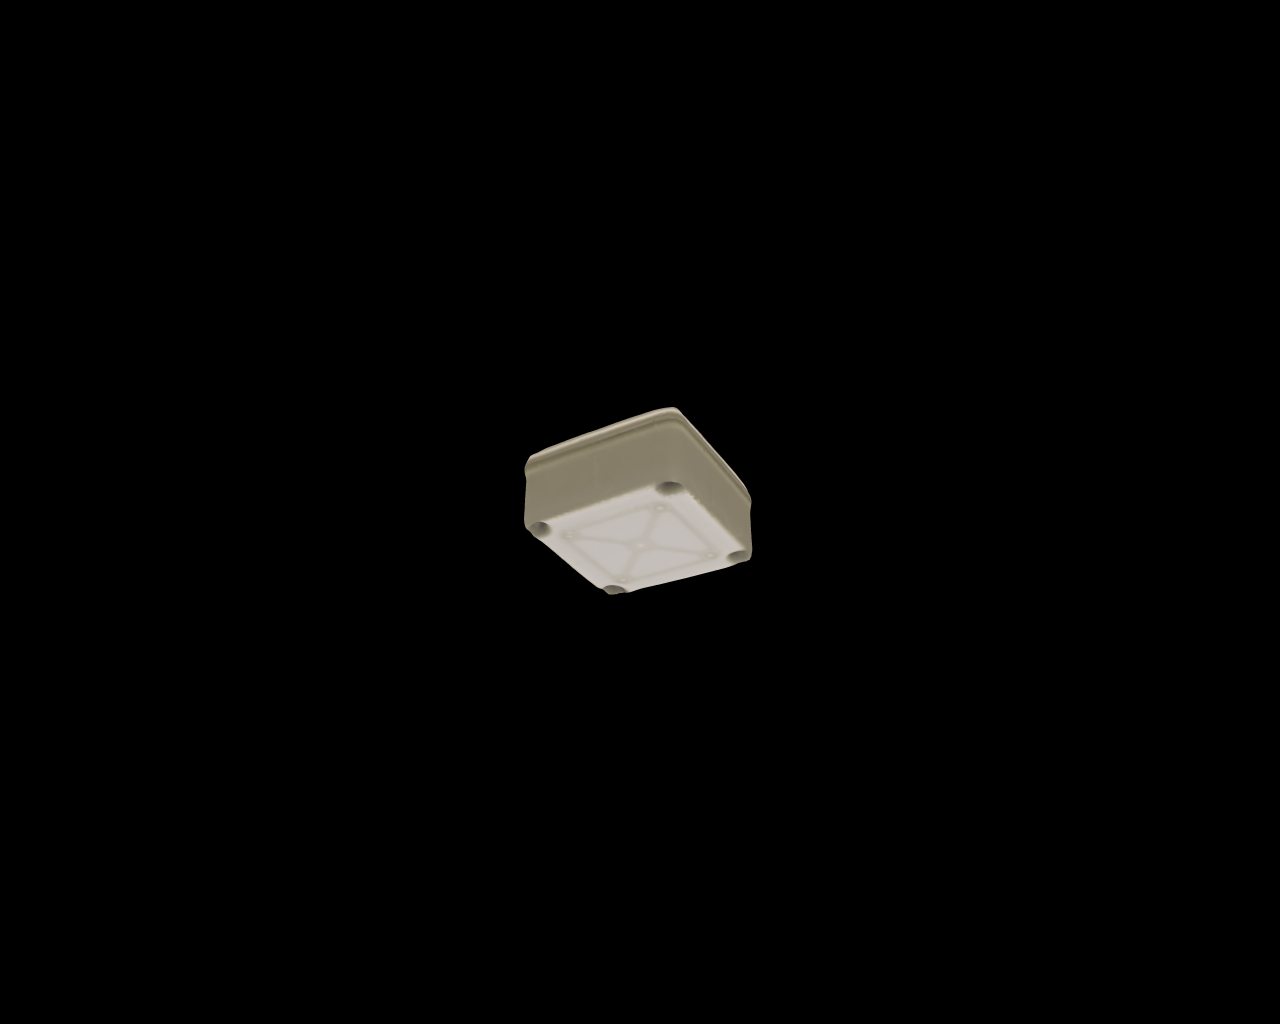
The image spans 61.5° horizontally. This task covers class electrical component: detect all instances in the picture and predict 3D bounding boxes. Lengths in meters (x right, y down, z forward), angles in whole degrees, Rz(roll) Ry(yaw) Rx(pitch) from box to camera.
[{"bbox_3d":[0.001,-0.003,0.650,0.108,0.056,0.108,-17,-36,24],"label":"electrical component"}]
